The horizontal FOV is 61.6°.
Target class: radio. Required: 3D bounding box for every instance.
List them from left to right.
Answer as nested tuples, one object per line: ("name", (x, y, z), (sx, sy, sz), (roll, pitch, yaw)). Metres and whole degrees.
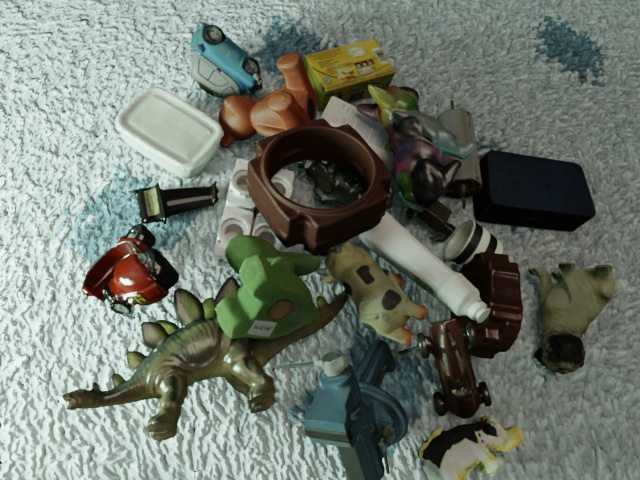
("radio", (0.422, -0.098, 1.078), (0.230, 0.073, 0.131), (6, 63, -13))

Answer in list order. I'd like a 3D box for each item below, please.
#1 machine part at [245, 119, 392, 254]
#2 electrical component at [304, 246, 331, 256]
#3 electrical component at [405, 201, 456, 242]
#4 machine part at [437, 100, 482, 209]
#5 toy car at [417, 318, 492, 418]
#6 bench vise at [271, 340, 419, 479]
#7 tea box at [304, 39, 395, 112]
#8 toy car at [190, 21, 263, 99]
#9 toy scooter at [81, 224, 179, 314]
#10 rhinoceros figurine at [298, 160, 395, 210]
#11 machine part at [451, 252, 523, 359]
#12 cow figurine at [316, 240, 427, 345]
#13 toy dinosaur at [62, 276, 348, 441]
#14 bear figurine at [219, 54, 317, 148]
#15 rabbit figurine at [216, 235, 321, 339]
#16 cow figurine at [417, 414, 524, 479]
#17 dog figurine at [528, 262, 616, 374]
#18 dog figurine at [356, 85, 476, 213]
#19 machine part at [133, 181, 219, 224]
("machine part", (-0.002, -0.093, 0.867), (0.201, 0.087, 0.201), (-24, 63, -21))
("electrical component", (-0.002, -0.003, 0.952), (0.094, 0.021, 0.063), (19, 63, -5))
("electrical component", (0.207, -0.043, 1.014), (0.102, 0.045, 0.078), (34, 34, 0))
("machine part", (0.275, -0.172, 1.072), (0.079, 0.079, 0.243), (5, 65, -12))
("toy car", (0.207, 0.202, 0.821), (0.089, 0.201, 0.053), (-12, 34, 11))
("bench vise", (0.062, 0.223, 0.791), (0.223, 0.129, 0.240), (63, 35, -16))
("tea box", (0.055, -0.337, 1.097), (0.170, 0.068, 0.098), (-20, 71, -21))
("toy car", (-0.190, -0.324, 1.020), (0.161, 0.109, 0.103), (41, 85, -6))
("toy scooter", (-0.292, 0.055, 0.801), (0.135, 0.075, 0.184), (-40, 38, -9))
("rhinoceros figurine", (0.045, -0.096, 0.985), (0.190, 0.073, 0.112), (42, 72, 6))
("machine part", (0.269, 0.107, 0.889), (0.056, 0.179, 0.179), (10, 63, -6))
("cow figurine", (0.071, 0.072, 0.853), (0.127, 0.085, 0.195), (22, 21, -26))
("toy dinosaur", (-0.129, 0.157, 0.801), (0.471, 0.105, 0.198), (-9, 63, -30))
("bear figurine", (-0.109, -0.235, 0.943), (0.196, 0.131, 0.120), (3, 67, 21))
("rabbit figurine", (-0.074, 0.048, 0.786), (0.159, 0.121, 0.170), (5, 33, -31))
("cow figurine", (0.235, 0.319, 0.838), (0.167, 0.068, 0.098), (-25, 67, -24))
("dog figurine", (0.468, 0.143, 0.972), (0.172, 0.121, 0.190), (2, 79, -10))
("dog figurine", (0.150, -0.178, 0.966), (0.219, 0.108, 0.191), (37, 70, 2))
("machine part", (-0.240, -0.068, 0.915), (0.139, 0.039, 0.084), (-14, 61, -18))
